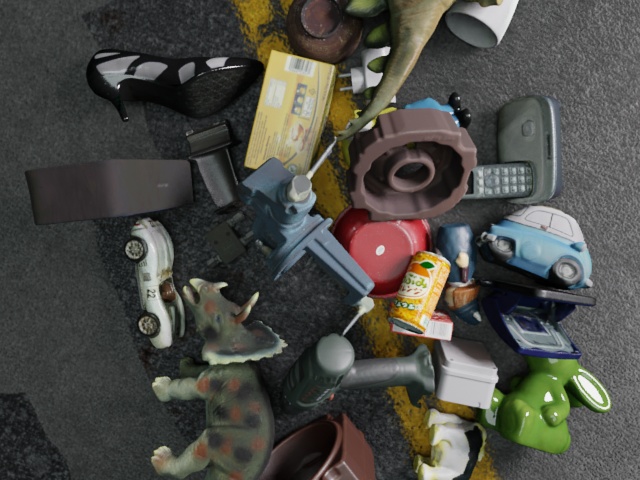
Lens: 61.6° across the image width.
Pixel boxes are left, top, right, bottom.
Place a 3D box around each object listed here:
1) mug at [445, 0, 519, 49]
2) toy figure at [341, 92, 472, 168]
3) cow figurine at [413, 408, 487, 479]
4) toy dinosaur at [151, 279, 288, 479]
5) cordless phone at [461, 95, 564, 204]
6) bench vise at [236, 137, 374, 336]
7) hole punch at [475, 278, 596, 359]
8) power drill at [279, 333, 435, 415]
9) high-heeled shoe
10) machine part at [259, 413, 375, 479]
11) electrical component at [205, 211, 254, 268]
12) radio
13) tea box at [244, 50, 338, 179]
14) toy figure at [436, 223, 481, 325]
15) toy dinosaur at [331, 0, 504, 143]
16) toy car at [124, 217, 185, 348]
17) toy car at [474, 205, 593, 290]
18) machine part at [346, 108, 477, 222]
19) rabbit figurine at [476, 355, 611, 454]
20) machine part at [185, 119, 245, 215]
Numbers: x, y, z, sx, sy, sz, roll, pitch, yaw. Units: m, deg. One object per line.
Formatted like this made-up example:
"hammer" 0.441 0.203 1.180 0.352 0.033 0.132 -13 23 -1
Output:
"mug" 0.224 -0.337 0.739 0.110 0.080 0.107 33 90 13
"toy figure" 0.119 -0.146 0.765 0.180 0.082 0.089 -17 128 0
"cow figurine" 0.196 0.353 0.828 0.098 0.068 0.167 10 99 -2
"toy dinosaur" -0.130 0.260 0.767 0.192 0.131 0.405 -16 72 18
"cordless phone" 0.245 -0.123 0.765 0.184 0.088 0.146 -2 97 24
"bench vise" -0.008 0.004 0.732 0.240 0.223 0.129 45 54 3
"hole punch" 0.292 0.104 0.736 0.142 0.116 0.092 6 95 -18
"power drill" 0.051 0.205 0.789 0.207 0.231 0.086 6 54 -6
"high-heeled shoe" -0.219 -0.256 0.804 0.249 0.086 0.145 -20 63 -10
"machine part" -0.024 0.356 0.777 0.201 0.201 0.087 -33 96 8
"electrical component" -0.146 0.001 0.836 0.094 0.021 0.063 -36 92 9
"radio" -0.277 -0.070 0.737 0.131 0.229 0.073 -5 96 11
"tea box" -0.041 -0.175 0.782 0.098 0.068 0.169 17 99 3
"toy figure" 0.206 0.052 0.790 0.058 0.064 0.154 -4 100 31
"toy dinosaur" 0.135 -0.341 0.690 0.199 0.105 0.471 13 82 37
"toy car" -0.251 0.065 0.827 0.056 0.073 0.201 -6 97 9
"toy car" 0.309 0.004 0.760 0.162 0.109 0.103 24 87 10
"machine part" 0.118 -0.097 0.719 0.179 0.179 0.056 -14 51 7
"rabbit figurine" 0.331 0.213 0.776 0.159 0.121 0.170 18 83 -1
"machine part" -0.152 -0.108 0.816 0.084 0.039 0.138 -15 94 1
